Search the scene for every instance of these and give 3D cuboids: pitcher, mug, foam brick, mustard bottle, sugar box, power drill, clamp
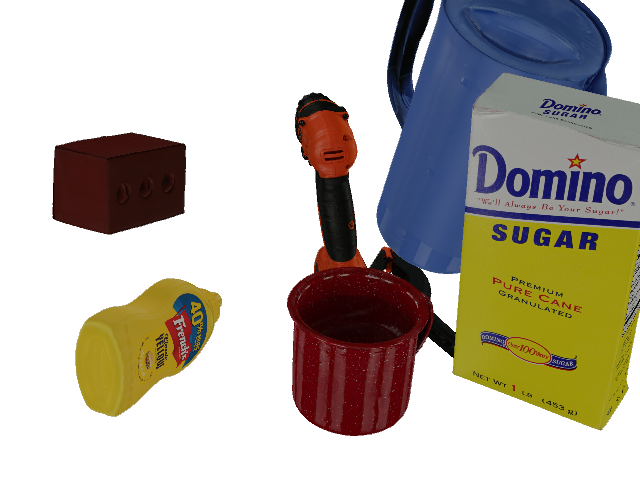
[{"bbox_3d":[0.121,-0.094,0.877,0.145,0.149,0.243,11,-44,-9],"label":"pitcher"},{"bbox_3d":[0.032,0.072,0.725,0.117,0.081,0.093,-23,40,-37],"label":"mug"},{"bbox_3d":[-0.137,-0.041,0.730,0.051,0.053,0.078,16,21,31],"label":"foam brick"},{"bbox_3d":[-0.155,0.090,1.038,0.058,0.096,0.191,11,22,26],"label":"mustard bottle"},{"bbox_3d":[0.121,0.009,0.554,0.093,0.176,0.048,18,41,27],"label":"sugar box"},{"bbox_3d":[0.009,-0.046,1.064,0.057,0.187,0.184,-9,21,-1],"label":"power drill"},{"bbox_3d":[0.099,0.077,1.184,0.120,0.171,0.039,5,-43,-5],"label":"clamp"}]
